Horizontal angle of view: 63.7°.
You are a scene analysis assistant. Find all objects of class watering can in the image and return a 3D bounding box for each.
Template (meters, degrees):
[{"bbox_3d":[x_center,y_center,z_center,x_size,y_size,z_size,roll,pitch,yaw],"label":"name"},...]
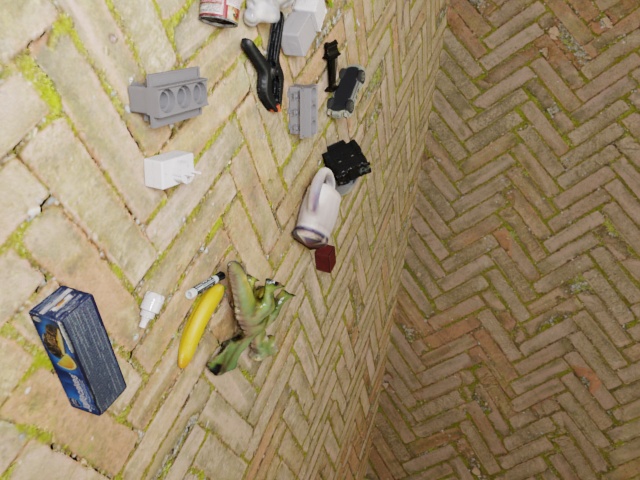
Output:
[{"bbox_3d":[0.005,-0.075,1.492,0.343,0.104,0.227,64,42,-73],"label":"watering can"}]

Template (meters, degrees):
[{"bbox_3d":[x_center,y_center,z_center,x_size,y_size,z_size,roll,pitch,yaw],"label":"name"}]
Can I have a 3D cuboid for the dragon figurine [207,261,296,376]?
[{"bbox_3d":[-0.174,0.198,1.171,0.245,0.123,0.404,-66,156,-11],"label":"dragon figurine"}]

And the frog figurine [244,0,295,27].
[{"bbox_3d":[-0.101,-0.497,1.022,0.158,0.123,0.138,-44,174,13],"label":"frog figurine"}]
